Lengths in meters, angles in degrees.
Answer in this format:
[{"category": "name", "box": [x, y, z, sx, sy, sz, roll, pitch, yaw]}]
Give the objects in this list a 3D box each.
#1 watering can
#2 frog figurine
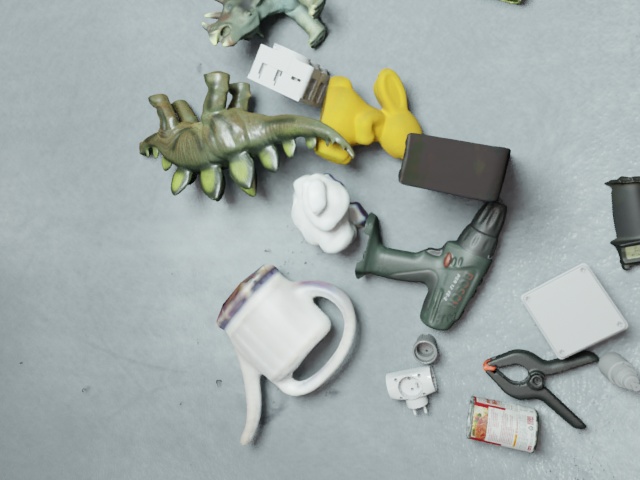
[{"category": "watering can", "box": [-0.093, 0.191, 0.904, 0.225, 0.104, 0.344, 44, 105, 8]}, {"category": "frog figurine", "box": [0.003, -0.042, 0.825, 0.122, 0.160, 0.137, -22, 91, 18]}]
